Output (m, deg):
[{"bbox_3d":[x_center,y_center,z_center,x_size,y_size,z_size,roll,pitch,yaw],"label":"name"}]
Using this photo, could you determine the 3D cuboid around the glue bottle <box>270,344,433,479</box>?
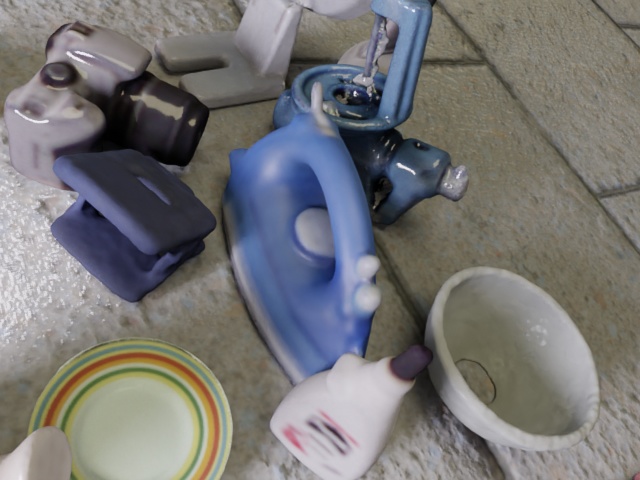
[{"bbox_3d":[0.025,0.108,0.377,0.078,0.173,0.037,37,48,4],"label":"glue bottle"}]

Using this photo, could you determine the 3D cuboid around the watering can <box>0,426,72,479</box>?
[{"bbox_3d":[-0.207,0.097,0.254,0.173,0.194,0.100,-7,58,-30],"label":"watering can"}]

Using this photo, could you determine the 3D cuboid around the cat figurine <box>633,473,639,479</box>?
[{"bbox_3d":[0.294,0.221,0.464,0.128,0.117,0.067,-9,60,-32],"label":"cat figurine"}]

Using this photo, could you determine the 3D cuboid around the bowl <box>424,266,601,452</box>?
[{"bbox_3d":[0.155,0.111,0.507,0.168,0.074,0.167,14,50,-17],"label":"bowl"}]

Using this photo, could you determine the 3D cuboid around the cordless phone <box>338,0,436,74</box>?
[{"bbox_3d":[0.084,-0.229,0.657,0.094,0.185,0.147,23,48,-8],"label":"cordless phone"}]

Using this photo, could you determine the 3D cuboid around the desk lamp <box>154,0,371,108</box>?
[{"bbox_3d":[-0.043,-0.254,0.594,0.204,0.213,0.117,-22,67,-37],"label":"desk lamp"}]

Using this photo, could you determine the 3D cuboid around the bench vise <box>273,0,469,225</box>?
[{"bbox_3d":[0.071,-0.135,0.556,0.207,0.219,0.121,26,48,-6],"label":"bench vise"}]

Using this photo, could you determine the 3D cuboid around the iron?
[{"bbox_3d":[0.004,0.002,0.470,0.119,0.141,0.258,-2,56,-28],"label":"iron"}]

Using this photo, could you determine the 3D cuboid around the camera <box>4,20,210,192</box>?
[{"bbox_3d":[-0.172,-0.113,0.496,0.137,0.100,0.143,23,48,-9],"label":"camera"}]

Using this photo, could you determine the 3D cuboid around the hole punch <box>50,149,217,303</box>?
[{"bbox_3d":[-0.144,-0.027,0.451,0.108,0.091,0.101,40,48,6],"label":"hole punch"}]
